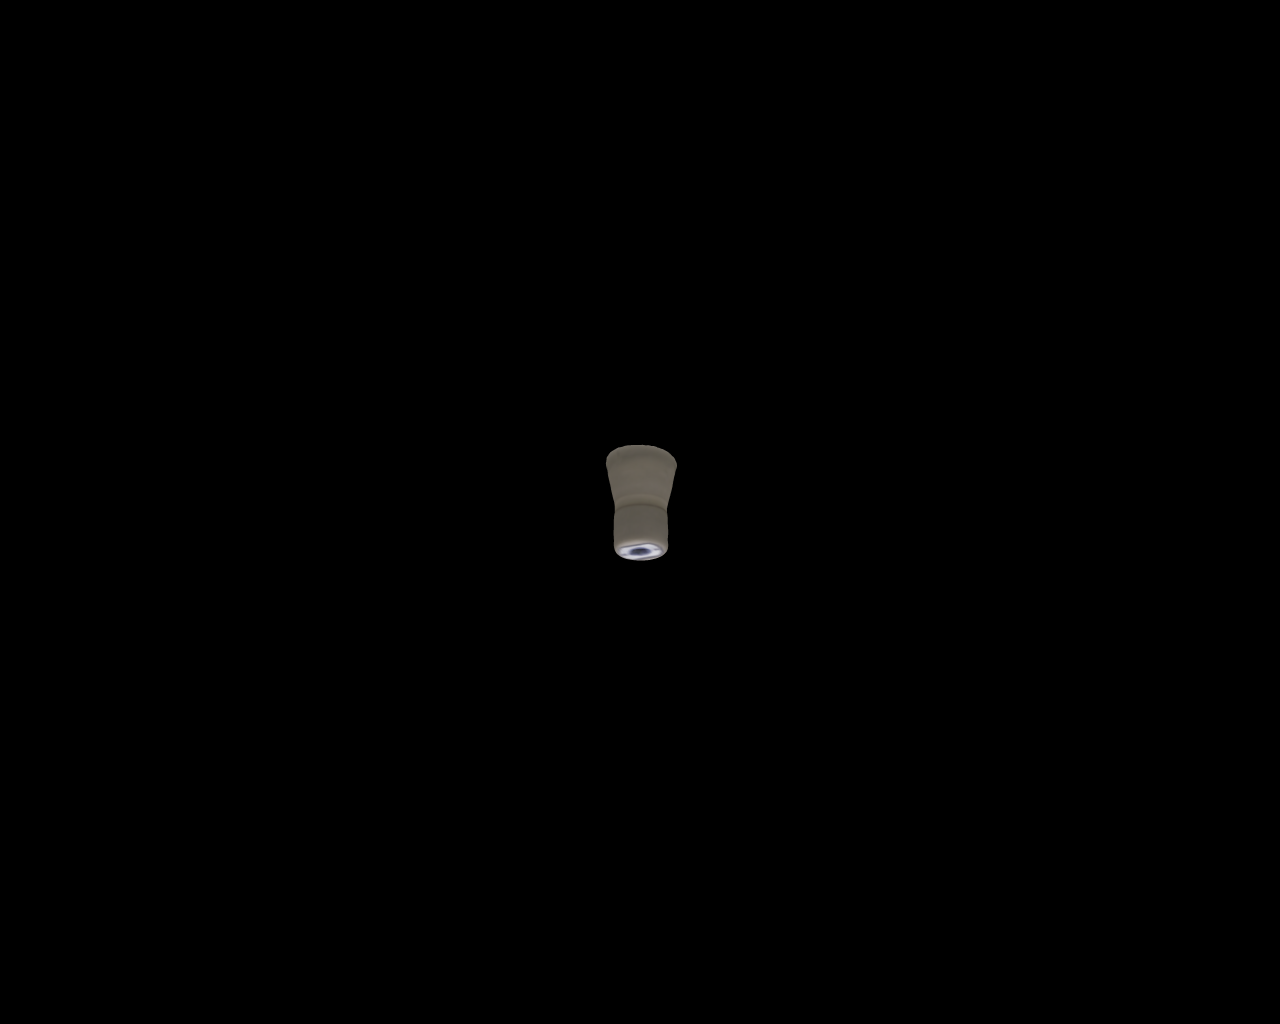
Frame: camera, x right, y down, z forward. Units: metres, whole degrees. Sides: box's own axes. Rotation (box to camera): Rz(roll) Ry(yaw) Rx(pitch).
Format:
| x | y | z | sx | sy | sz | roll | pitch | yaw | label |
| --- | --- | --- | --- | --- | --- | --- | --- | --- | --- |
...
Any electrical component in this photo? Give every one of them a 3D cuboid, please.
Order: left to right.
| x | y | z | sx | sy | sz | roll | pitch | yaw | label |
| --- | --- | --- | --- | --- | --- | --- | --- | --- | --- |
| 0.001 | -0.003 | 0.650 | 0.044 | 0.065 | 0.044 | 0 | -26 | 0 | electrical component |
